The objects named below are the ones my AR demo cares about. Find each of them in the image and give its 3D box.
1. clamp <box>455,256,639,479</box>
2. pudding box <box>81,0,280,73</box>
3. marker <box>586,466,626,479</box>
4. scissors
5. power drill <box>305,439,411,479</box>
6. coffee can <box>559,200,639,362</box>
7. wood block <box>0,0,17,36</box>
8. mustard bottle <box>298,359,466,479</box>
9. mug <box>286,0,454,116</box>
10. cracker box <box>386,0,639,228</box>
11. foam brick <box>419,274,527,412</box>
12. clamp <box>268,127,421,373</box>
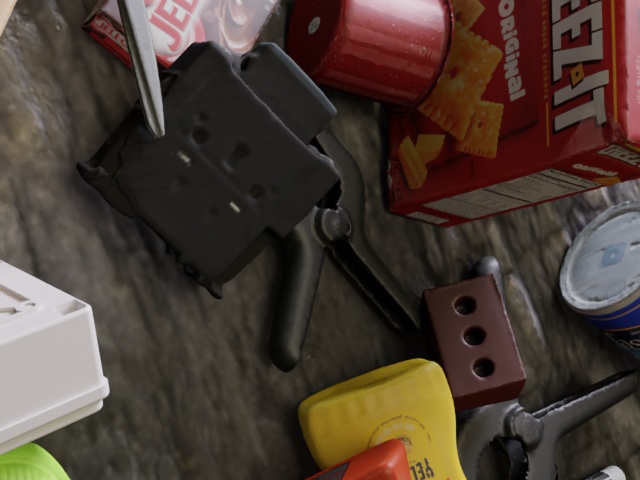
[{"bbox_3d":[0.133,0.125,0.767,0.164,0.036,0.209,43,63,-10],"label":"clamp"},{"bbox_3d":[-0.082,-0.148,0.669,0.090,0.039,0.113,39,61,-23],"label":"pudding box"},{"bbox_3d":[0.186,0.198,0.802,0.120,0.020,0.020,-14,89,-37],"label":"marker"},{"bbox_3d":[-0.123,-0.159,0.572,0.096,0.016,0.202,11,71,-36],"label":"scissors"},{"bbox_3d":[0.057,0.216,0.625,0.187,0.184,0.057,63,11,-1],"label":"power drill"},{"bbox_3d":[0.274,0.049,0.845,0.140,0.103,0.102,37,61,-25],"label":"coffee can"},{"bbox_3d":[-0.222,-0.085,0.523,0.090,0.090,0.206,29,64,-28],"label":"wood block"},{"bbox_3d":[0.059,0.180,0.685,0.096,0.058,0.191,-18,93,-15],"label":"mustard bottle"},{"bbox_3d":[0.027,-0.146,0.726,0.081,0.093,0.117,11,43,-29],"label":"mug"},{"bbox_3d":[0.134,-0.110,0.707,0.072,0.214,0.164,11,74,-35],"label":"cracker box"},{"bbox_3d":[0.102,0.072,0.726,0.053,0.051,0.078,-13,70,-4],"label":"foam brick"},{"bbox_3d":[-0.005,0.001,0.695,0.120,0.039,0.171,-23,90,-42],"label":"clamp"}]
